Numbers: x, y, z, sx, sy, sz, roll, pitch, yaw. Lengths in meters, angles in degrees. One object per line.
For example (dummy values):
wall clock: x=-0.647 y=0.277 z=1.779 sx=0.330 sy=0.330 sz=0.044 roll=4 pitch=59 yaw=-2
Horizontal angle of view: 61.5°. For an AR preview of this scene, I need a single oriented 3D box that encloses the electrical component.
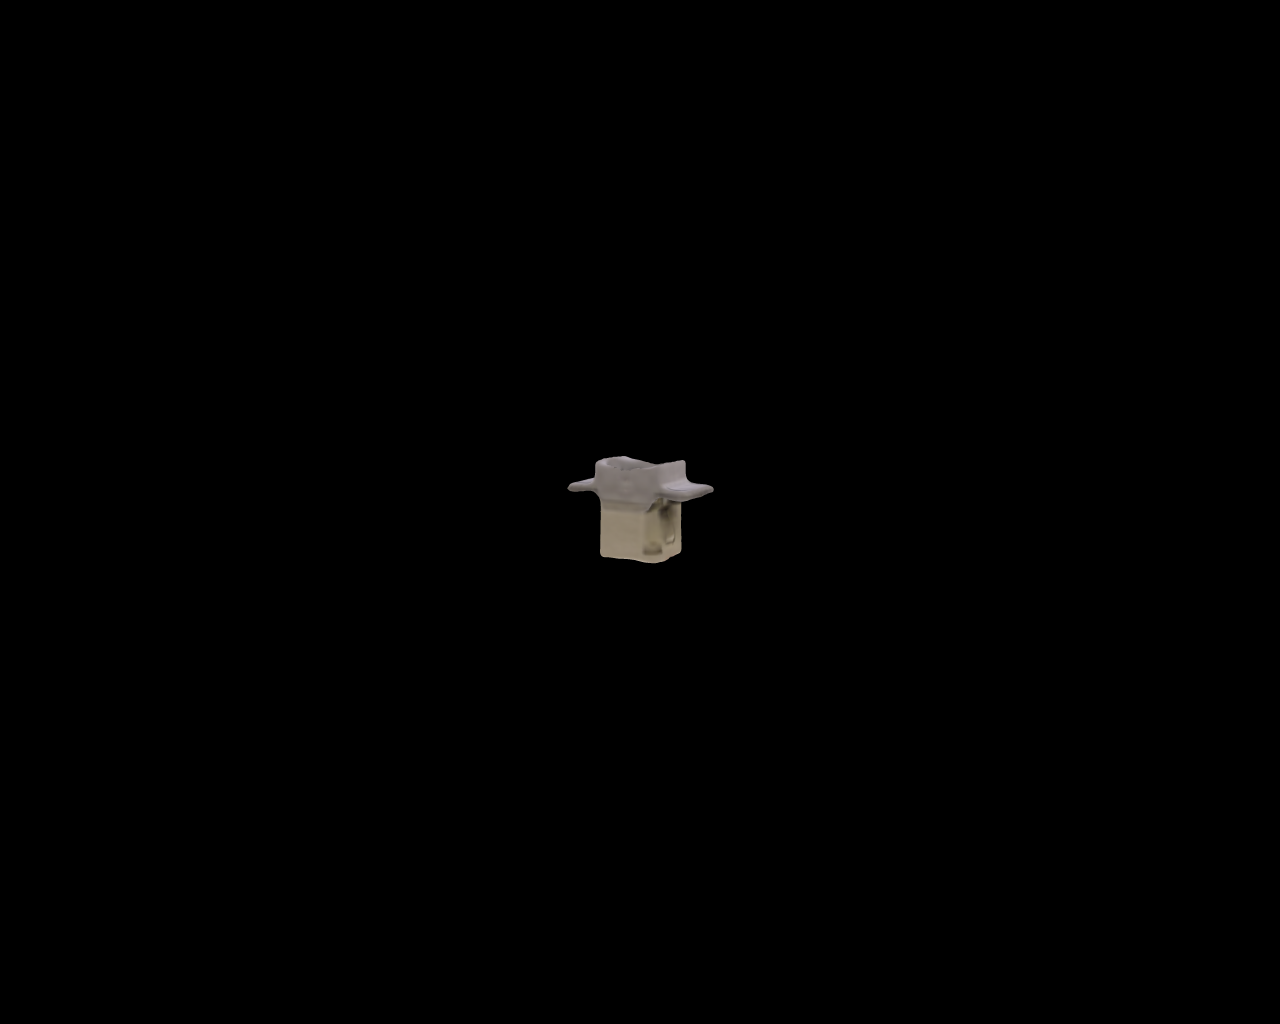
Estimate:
electrical component: x=0.001 y=-0.003 z=0.650 sx=0.081 sy=0.063 sz=0.042 roll=5 pitch=12 yaw=28
